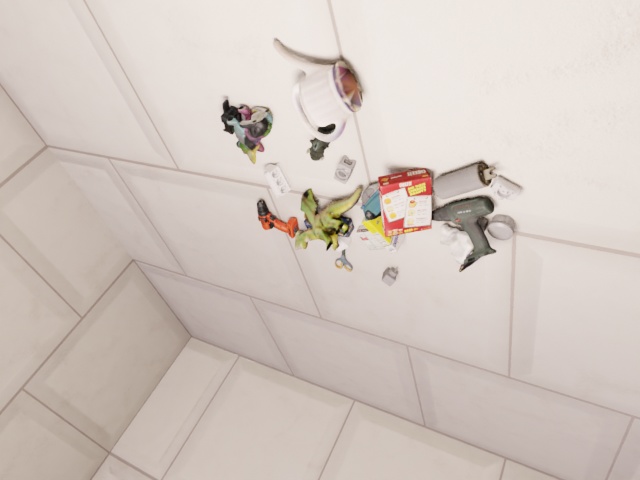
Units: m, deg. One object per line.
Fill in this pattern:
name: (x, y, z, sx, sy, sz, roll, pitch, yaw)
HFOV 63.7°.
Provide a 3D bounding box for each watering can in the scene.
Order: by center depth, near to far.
watering can: (-0.004, -0.465, 1.539, 0.222, 0.106, 0.345, -16, 104, 36)

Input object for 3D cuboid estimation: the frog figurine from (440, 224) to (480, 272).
frog figurine: (0.489, 0.010, 1.799, 0.162, 0.123, 0.134, 58, 169, 29)

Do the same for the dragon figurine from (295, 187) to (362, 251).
dragon figurine: (0.006, -0.100, 1.995, 0.245, 0.123, 0.402, 42, 124, 24)
